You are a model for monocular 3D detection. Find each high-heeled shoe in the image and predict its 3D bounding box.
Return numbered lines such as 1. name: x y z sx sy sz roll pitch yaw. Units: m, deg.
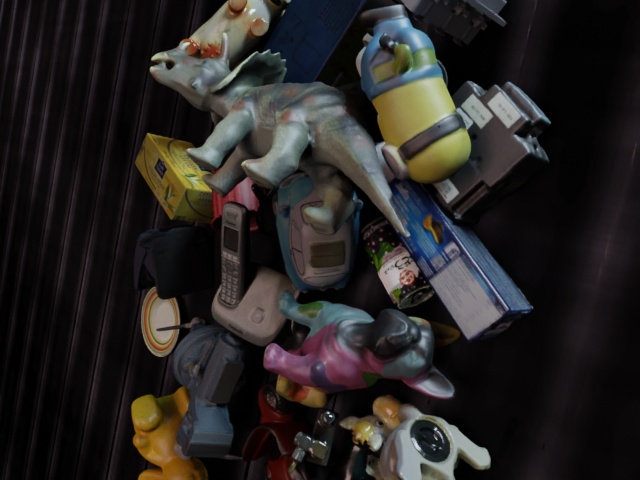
1. high-heeled shoe: 0.003 -0.102 0.748 0.249 0.145 0.086 -41 60 -1

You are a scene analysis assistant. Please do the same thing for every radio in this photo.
1. radio: -0.008 -0.257 0.747 0.229 0.073 0.131 -53 54 24

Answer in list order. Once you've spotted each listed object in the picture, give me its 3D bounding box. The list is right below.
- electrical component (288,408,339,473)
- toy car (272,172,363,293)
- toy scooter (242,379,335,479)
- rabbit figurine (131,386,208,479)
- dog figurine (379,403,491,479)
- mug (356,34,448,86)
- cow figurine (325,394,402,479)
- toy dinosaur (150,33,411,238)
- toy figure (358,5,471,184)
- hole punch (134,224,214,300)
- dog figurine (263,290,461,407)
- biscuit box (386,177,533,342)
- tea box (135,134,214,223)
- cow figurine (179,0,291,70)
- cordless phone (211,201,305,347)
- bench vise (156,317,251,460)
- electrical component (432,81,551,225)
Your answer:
1. electrical component: -0.008 0.239 0.640 0.045 0.102 0.078 13 75 4
2. toy car: -0.001 -0.002 0.666 0.103 0.109 0.161 -117 25 -74
3. toy scooter: -0.054 0.297 0.740 0.135 0.075 0.184 -50 53 27
4. rabbit figurine: -0.245 0.351 0.878 0.173 0.122 0.162 51 124 32
5. dog figurine: 0.095 0.297 0.593 0.172 0.121 0.190 -100 30 -44
6. mug: 0.082 -0.203 0.640 0.081 0.109 0.107 -47 44 11
7. cow figurine: 0.046 0.266 0.636 0.068 0.098 0.167 18 99 48
8. toy dinosaur: -0.029 -0.127 0.616 0.405 0.131 0.192 23 75 31
9. toy figure: 0.092 -0.144 0.541 0.089 0.082 0.180 -11 93 47
10. hole punch: -0.253 0.033 0.911 0.092 0.142 0.115 2 99 47
11. dog figurine: 0.053 0.140 0.638 0.219 0.191 0.108 5 53 18
12. biscuit box: 0.141 0.012 0.594 0.059 0.063 0.203 -47 57 30
13. tea box: -0.237 -0.106 0.925 0.170 0.098 0.068 47 117 33
14. cow figurine: -0.109 -0.319 0.787 0.195 0.085 0.127 -40 19 11
15. cordless phone: -0.087 0.043 0.749 0.147 0.089 0.184 20 117 42
16. bench vise: -0.179 0.211 0.839 0.241 0.129 0.223 -131 50 -57
17. electrical component: 0.173 -0.100 0.578 0.134 0.058 0.115 -44 61 30
